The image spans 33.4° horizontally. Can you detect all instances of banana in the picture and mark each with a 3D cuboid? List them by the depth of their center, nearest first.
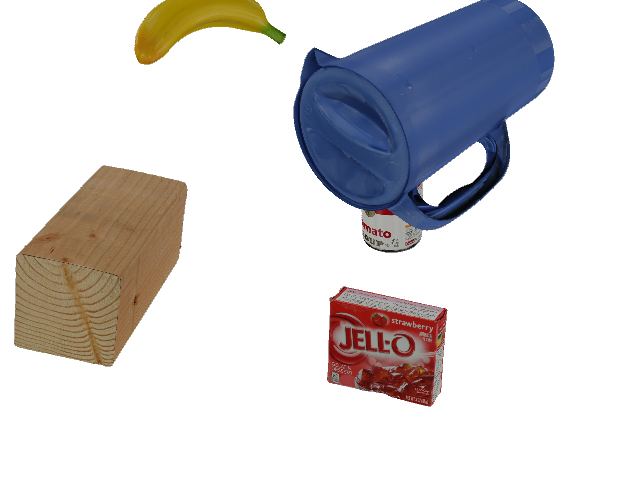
[{"bbox_3d":[-0.113,-0.208,1.012,0.070,0.037,0.197,45,39,19],"label":"banana"}]

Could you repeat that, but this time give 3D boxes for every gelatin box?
[{"bbox_3d":[0.050,0.081,0.820,0.089,0.073,0.030,11,24,22],"label":"gelatin box"}]

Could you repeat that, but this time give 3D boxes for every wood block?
[{"bbox_3d":[-0.193,0.016,0.968,0.090,0.091,0.206,12,26,4],"label":"wood block"}]

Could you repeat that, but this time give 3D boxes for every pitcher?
[{"bbox_3d":[0.108,-0.125,0.962,0.145,0.149,0.242,24,43,39],"label":"pitcher"}]

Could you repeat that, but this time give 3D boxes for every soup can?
[{"bbox_3d":[0.077,-0.047,1.163,0.068,0.102,0.068,-3,35,2],"label":"soup can"}]
